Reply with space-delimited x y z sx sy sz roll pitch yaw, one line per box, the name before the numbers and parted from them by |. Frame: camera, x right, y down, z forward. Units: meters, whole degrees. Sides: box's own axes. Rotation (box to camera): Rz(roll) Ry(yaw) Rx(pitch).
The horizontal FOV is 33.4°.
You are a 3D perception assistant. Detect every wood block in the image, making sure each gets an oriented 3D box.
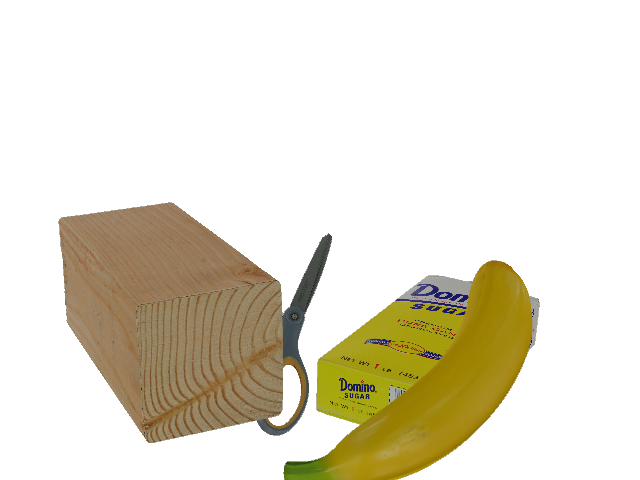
wood block | -0.106 0.045 0.716 0.090 0.090 0.206 -8 19 -24

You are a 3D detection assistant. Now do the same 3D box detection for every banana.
banana | 0.066 0.065 0.543 0.070 0.037 0.197 19 40 34

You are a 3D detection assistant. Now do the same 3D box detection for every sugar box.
sugar box | 0.080 0.076 0.743 0.093 0.048 0.175 13 26 27

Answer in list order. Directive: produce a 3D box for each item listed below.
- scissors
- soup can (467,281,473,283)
scissors | -0.043 0.072 0.927 0.096 0.201 0.016 10 -33 -8
soup can | 0.202 0.109 1.328 0.068 0.102 0.068 -1 18 0
